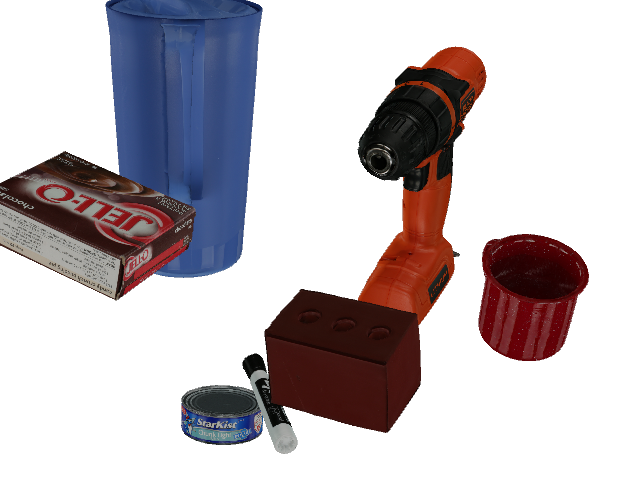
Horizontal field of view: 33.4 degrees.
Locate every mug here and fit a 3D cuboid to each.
[{"bbox_3d":[0.182,0.047,0.970,0.093,0.081,0.117,-17,43,-22],"label":"mug"}]

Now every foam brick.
[{"bbox_3d":[0.014,0.069,0.622,0.078,0.051,0.052,11,31,22],"label":"foam brick"}]

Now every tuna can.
[{"bbox_3d":[-0.101,0.180,1.100,0.086,0.034,0.086,3,12,-1],"label":"tuna can"}]

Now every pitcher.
[{"bbox_3d":[-0.121,-0.091,0.943,0.145,0.243,0.148,18,26,36],"label":"pitcher"}]

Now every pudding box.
[{"bbox_3d":[-0.154,-0.012,0.708,0.113,0.039,0.089,21,28,16],"label":"pudding box"}]

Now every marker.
[{"bbox_3d":[-0.043,0.130,0.875,0.020,0.020,0.121,0,27,-18],"label":"marker"}]

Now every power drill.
[{"bbox_3d":[0.068,-0.032,0.779,0.057,0.188,0.184,18,33,19],"label":"power drill"}]
